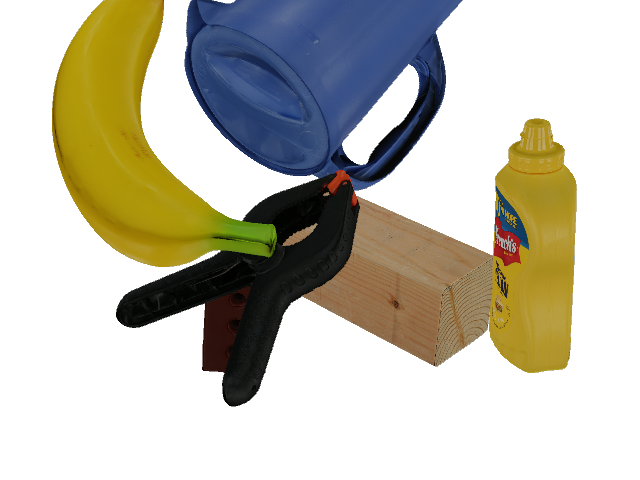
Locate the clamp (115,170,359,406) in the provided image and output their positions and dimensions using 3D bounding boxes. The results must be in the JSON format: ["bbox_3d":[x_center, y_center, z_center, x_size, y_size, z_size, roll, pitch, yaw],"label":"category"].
[{"bbox_3d":[-0.032,0.025,0.661,0.120,0.171,0.039,42,-15,35],"label":"clamp"}]

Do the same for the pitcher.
[{"bbox_3d":[0.028,-0.163,0.812,0.145,0.149,0.242,24,57,32],"label":"pitcher"}]

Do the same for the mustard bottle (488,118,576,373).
[{"bbox_3d":[0.164,-0.001,0.822,0.058,0.192,0.096,-5,26,-5],"label":"mustard bottle"}]

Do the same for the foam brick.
[{"bbox_3d":[-0.066,0.062,0.866,0.053,0.078,0.051,4,15,0],"label":"foam brick"}]

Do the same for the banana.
[{"bbox_3d":[-0.080,-0.050,0.455,0.069,0.037,0.198,-8,46,-20],"label":"banana"}]

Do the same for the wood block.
[{"bbox_3d":[0.062,0.032,1.072,0.206,0.091,0.090,26,38,35],"label":"wood block"}]
